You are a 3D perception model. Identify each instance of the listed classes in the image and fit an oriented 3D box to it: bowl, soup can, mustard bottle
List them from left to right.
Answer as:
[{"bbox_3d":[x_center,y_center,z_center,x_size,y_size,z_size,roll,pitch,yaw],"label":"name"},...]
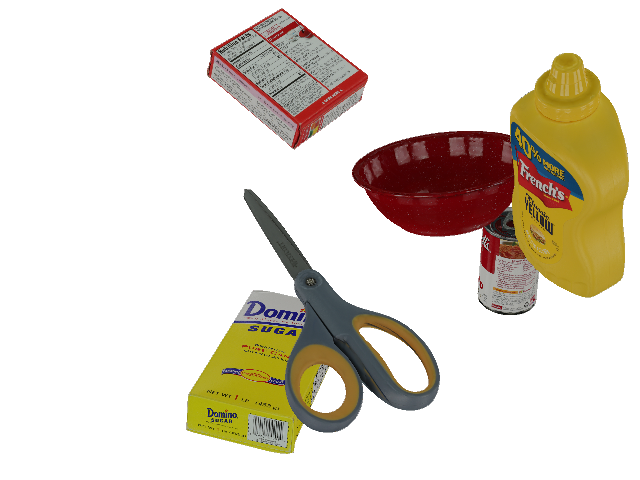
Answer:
[{"bbox_3d":[0.111,-0.047,0.950,0.162,0.055,0.162,-8,23,3],"label":"bowl"},{"bbox_3d":[0.211,0.023,1.181,0.068,0.102,0.068,-1,32,0],"label":"soup can"},{"bbox_3d":[0.169,-0.050,0.729,0.058,0.191,0.096,-27,50,-11],"label":"mustard bottle"}]

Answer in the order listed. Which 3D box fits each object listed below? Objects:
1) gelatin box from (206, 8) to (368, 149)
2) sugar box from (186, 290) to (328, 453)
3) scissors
[{"bbox_3d":[-0.024,-0.115,0.751,0.073,0.089,0.030,-39,-19,-32],"label":"gelatin box"},{"bbox_3d":[-0.044,0.109,0.938,0.093,0.048,0.176,12,32,9],"label":"sugar box"},{"bbox_3d":[-0.016,0.043,0.646,0.096,0.016,0.202,-34,55,-27],"label":"scissors"}]
